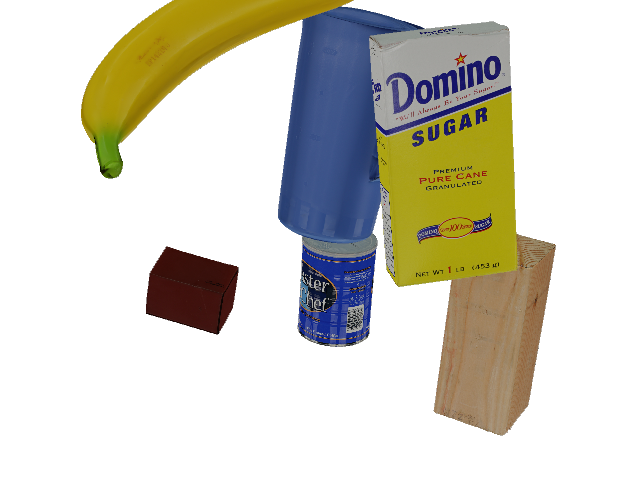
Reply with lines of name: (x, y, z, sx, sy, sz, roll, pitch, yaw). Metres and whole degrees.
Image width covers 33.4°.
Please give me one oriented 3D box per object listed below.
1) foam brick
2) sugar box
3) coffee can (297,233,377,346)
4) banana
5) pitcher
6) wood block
foam brick: (-0.127, 0.049, 1.052, 0.078, 0.051, 0.053, 16, 34, 6)
sugar box: (0.088, -0.061, 0.756, 0.093, 0.176, 0.048, -8, 21, -6)
coffee can: (0.022, 0.060, 1.468, 0.103, 0.140, 0.103, 3, 23, -1)
banana: (-0.055, -0.103, 0.554, 0.070, 0.197, 0.037, 40, -24, 20)
pitcher: (0.034, -0.121, 1.139, 0.145, 0.243, 0.149, 9, 17, -6)
wood block: (0.197, 0.101, 1.209, 0.090, 0.206, 0.090, 16, 24, 25)
